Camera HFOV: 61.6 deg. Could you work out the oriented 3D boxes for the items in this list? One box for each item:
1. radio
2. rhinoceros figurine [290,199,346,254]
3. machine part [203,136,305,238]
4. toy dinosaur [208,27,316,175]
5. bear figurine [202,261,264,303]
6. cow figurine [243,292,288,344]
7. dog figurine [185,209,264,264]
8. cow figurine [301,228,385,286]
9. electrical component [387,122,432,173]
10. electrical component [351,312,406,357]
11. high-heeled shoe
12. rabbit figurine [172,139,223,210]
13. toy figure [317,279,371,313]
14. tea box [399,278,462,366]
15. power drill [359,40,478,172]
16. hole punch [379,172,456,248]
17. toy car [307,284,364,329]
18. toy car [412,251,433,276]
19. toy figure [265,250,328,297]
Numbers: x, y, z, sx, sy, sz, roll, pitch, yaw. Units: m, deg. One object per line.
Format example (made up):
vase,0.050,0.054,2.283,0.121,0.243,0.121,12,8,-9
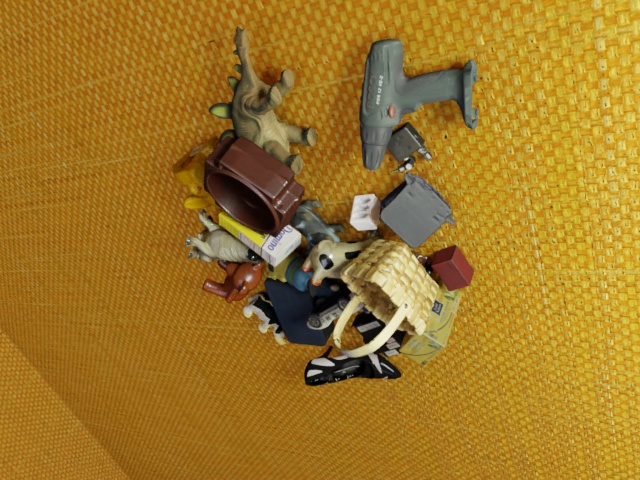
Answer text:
radio,-0.050,0.178,1.428,0.131,0.073,0.229,2,129,28
rhinoceros figurine,-0.003,-0.004,1.245,0.112,0.073,0.190,-25,111,40
machine part,-0.143,-0.105,1.122,0.201,0.087,0.201,36,155,2
toy dinosaur,-0.113,-0.209,1.123,0.199,0.105,0.470,13,136,31
bear figurine,-0.222,0.095,1.393,0.132,0.120,0.196,30,160,-2
cow figurine,-0.130,0.219,1.515,0.098,0.068,0.167,-33,106,37
dog figurine,-0.216,0.022,1.320,0.191,0.121,0.172,21,171,2
cow figurine,0.070,0.035,1.182,0.195,0.086,0.127,4,126,-29
electrical component,0.154,-0.176,1.026,0.078,0.045,0.102,-22,113,42
electrical component,0.163,0.234,1.360,0.115,0.058,0.134,-25,111,44
high-heeled shoe,0.084,0.364,1.453,0.249,0.145,0.086,13,133,23
rabbit figurine,-0.261,-0.126,1.268,0.162,0.122,0.173,-24,131,34
toy figure,0.067,0.138,1.335,0.155,0.064,0.057,17,92,12
tea box,0.246,0.179,1.184,0.068,0.170,0.098,32,135,1
power drill,0.168,-0.229,0.933,0.208,0.086,0.231,7,113,29
hole punch,0.191,-0.063,1.086,0.142,0.092,0.116,44,106,-7
toy car,0.040,0.155,1.272,0.056,0.073,0.202,43,133,-12
toy car,0.195,0.105,1.238,0.089,0.053,0.202,28,136,11
toy figure,-0.061,0.066,1.312,0.180,0.082,0.089,29,124,41
